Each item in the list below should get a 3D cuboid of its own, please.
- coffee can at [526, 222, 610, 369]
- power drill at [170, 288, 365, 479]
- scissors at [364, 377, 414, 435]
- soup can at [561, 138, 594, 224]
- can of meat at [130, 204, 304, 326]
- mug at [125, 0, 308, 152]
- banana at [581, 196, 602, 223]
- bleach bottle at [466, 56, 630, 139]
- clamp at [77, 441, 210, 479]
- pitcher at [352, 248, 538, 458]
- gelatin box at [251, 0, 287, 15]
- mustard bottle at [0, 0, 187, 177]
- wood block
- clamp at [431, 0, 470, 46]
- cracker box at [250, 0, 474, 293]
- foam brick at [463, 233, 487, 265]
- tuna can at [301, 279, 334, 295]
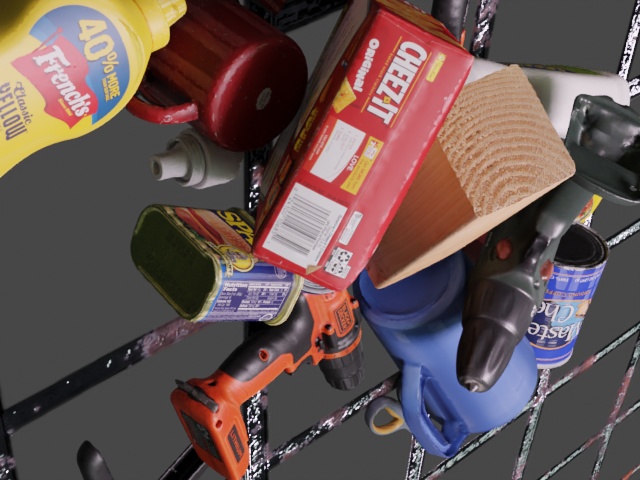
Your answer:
[{"bbox_3d":[0.248,0.056,1.176,0.102,0.103,0.140,-20,135,-38],"label":"coffee can"},{"bbox_3d":[-0.035,0.117,0.930,0.187,0.057,0.184,-46,141,-26],"label":"power drill"},{"bbox_3d":[0.115,0.196,1.229,0.096,0.016,0.201,-56,146,7],"label":"scissors"},{"bbox_3d":[0.245,-0.072,1.086,0.068,0.069,0.102,-38,143,-19],"label":"soup can"},{"bbox_3d":[-0.076,0.017,0.768,0.083,0.102,0.057,4,119,-48],"label":"can of meat"},{"bbox_3d":[-0.071,-0.104,0.678,0.117,0.082,0.093,-26,139,-32],"label":"mug"},{"bbox_3d":[0.292,-0.088,1.157,0.069,0.037,0.198,-22,138,-10],"label":"banana"},{"bbox_3d":[0.163,-0.124,0.912,0.250,0.103,0.068,-3,106,-49],"label":"bleach bottle"},{"bbox_3d":[-0.157,0.246,0.942,0.164,0.036,0.210,-9,124,-44],"label":"clamp"},{"bbox_3d":[0.118,0.096,1.038,0.145,0.149,0.242,-31,142,6],"label":"pitcher"},{"bbox_3d":[-0.037,-0.197,0.679,0.073,0.030,0.089,-54,146,4],"label":"gelatin box"},{"bbox_3d":[-0.158,-0.097,0.605,0.191,0.058,0.096,-34,137,-25],"label":"mustard bottle"},{"bbox_3d":[0.094,-0.041,0.822,0.090,0.091,0.206,-24,172,-22],"label":"wood block"},{"bbox_3d":[0.106,-0.215,0.799,0.171,0.039,0.120,93,19,-65],"label":"clamp"},{"bbox_3d":[0.023,-0.079,0.710,0.164,0.072,0.213,-62,-171,16],"label":"cracker box"},{"bbox_3d":[0.172,-0.006,1.077,0.053,0.051,0.078,-44,145,-10],"label":"foam brick"},{"bbox_3d":[-0.006,0.001,0.855,0.086,0.034,0.086,-1,92,-26],"label":"tuna can"}]
